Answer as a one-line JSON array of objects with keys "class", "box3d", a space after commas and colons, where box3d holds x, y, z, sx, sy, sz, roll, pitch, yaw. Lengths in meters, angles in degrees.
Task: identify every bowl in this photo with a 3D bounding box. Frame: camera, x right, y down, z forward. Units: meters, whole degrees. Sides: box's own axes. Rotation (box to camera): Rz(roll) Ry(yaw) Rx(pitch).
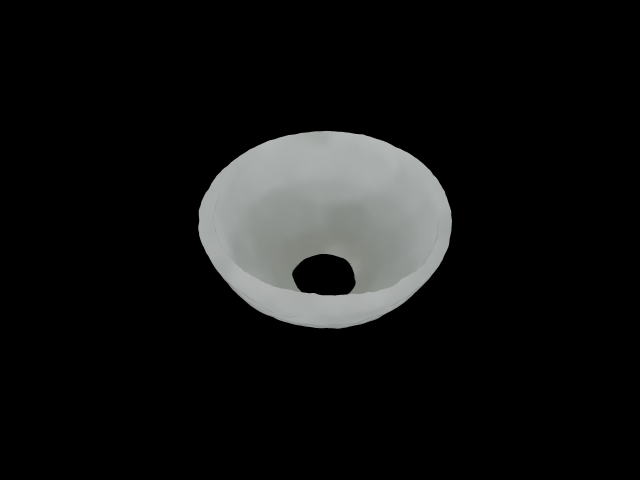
[{"class": "bowl", "box3d": [0.004, 0.001, 0.400, 0.167, 0.075, 0.167, 0, 47, 0]}]
